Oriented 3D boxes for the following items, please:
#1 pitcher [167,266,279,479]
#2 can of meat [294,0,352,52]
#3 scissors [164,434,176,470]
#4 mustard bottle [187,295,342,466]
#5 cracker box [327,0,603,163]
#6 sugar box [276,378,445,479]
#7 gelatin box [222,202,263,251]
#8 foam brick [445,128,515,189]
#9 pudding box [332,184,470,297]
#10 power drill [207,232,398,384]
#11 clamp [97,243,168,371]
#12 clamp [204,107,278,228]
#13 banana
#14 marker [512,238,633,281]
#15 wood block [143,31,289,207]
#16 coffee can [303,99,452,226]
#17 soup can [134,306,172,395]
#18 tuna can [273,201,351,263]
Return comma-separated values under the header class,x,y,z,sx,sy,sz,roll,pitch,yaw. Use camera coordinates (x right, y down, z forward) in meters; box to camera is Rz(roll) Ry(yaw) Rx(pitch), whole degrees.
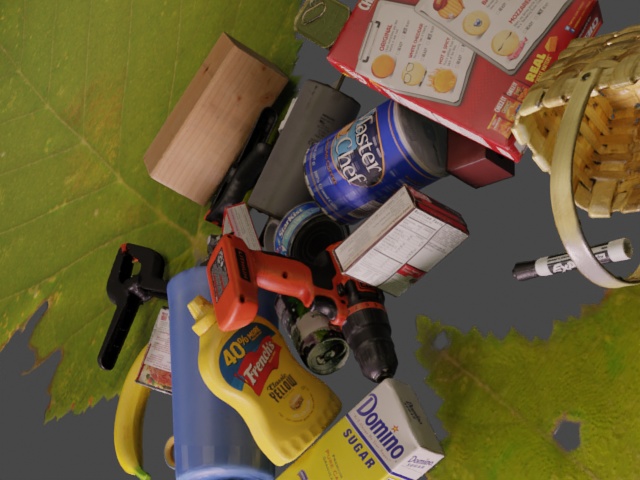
class,x,y,z,sx,sy,sz,roll,pitch,yaw
pitcher,-0.109,0.163,1.212,0.145,0.149,0.243,-16,60,25
can of meat,0.029,-0.251,1.305,0.057,0.083,0.102,-58,39,8
scissors,-0.141,0.279,1.258,0.096,0.016,0.202,-45,42,24
mustard bottle,-0.070,0.135,1.113,0.096,0.191,0.058,-41,0,-31
cracker box,0.141,-0.195,1.045,0.214,0.072,0.164,31,91,23
sugar box,0.036,0.227,1.064,0.176,0.048,0.093,-48,41,21
gelatin box,-0.090,0.010,1.285,0.073,0.030,0.089,108,143,-67
foam brick,0.165,-0.101,1.094,0.051,0.052,0.078,-20,57,41
pudding box,0.084,0.003,1.098,0.114,0.089,0.039,-44,43,23
power drill,-0.016,0.066,1.103,0.057,0.187,0.184,-59,34,33
clamp,-0.240,0.066,1.460,0.165,0.036,0.210,-32,38,13
clamp,-0.099,-0.082,1.368,0.172,0.039,0.120,-61,9,19
banana,-0.233,0.219,1.383,0.070,0.037,0.198,-10,62,24
marker,0.229,0.020,0.981,0.121,0.020,0.020,-16,58,43
wood block,-0.143,-0.162,1.433,0.206,0.090,0.091,-55,25,11
coffee can,0.066,-0.089,1.159,0.141,0.102,0.103,-28,51,37
soup can,-0.184,0.141,1.340,0.069,0.068,0.102,7,76,50
tuna can,-0.008,0.001,1.206,0.034,0.086,0.086,36,97,49
